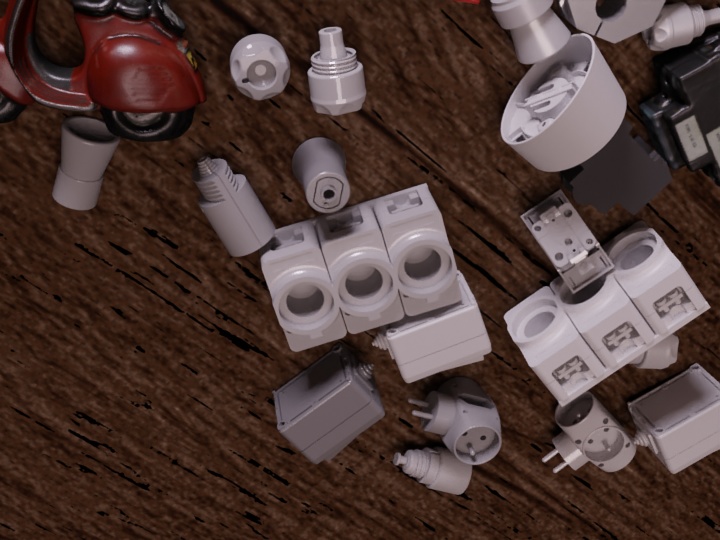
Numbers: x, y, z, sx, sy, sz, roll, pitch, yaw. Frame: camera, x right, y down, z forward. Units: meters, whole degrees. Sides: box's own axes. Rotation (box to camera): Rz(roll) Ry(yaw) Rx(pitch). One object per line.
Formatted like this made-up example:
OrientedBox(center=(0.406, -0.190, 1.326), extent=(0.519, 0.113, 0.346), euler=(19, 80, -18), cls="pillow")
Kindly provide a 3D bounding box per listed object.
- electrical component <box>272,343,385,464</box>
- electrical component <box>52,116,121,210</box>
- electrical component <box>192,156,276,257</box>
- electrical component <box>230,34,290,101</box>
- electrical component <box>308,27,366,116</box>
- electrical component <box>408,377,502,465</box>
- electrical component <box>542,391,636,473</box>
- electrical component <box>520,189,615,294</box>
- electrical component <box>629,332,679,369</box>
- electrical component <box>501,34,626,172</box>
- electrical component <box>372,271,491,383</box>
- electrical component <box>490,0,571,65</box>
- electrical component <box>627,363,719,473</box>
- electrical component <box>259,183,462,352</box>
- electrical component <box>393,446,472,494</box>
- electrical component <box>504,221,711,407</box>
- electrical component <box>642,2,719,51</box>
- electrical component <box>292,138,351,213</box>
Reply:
OrientedBox(center=(-0.021, 0.117, 0.952), extent=(0.096, 0.061, 0.061), euler=(-37, 118, 10), cls="electrical component")
OrientedBox(center=(-0.213, -0.079, 0.825), extent=(0.044, 0.044, 0.065), euler=(13, 120, -17), cls="electrical component")
OrientedBox(center=(-0.105, -0.055, 0.855), extent=(0.043, 0.043, 0.081), euler=(-27, 119, 5), cls="electrical component")
OrientedBox(center=(-0.075, -0.154, 0.796), extent=(0.043, 0.062, 0.043), euler=(-4, 118, -8), cls="electrical component")
OrientedBox(center=(-0.019, -0.152, 0.818), extent=(0.043, 0.043, 0.062), euler=(-10, 118, -5), cls="electrical component")
OrientedBox(center=(0.081, 0.131, 0.969), extent=(0.079, 0.077, 0.043), euler=(16, 114, -18), cls="electrical component")
OrientedBox(center=(0.211, 0.165, 1.028), extent=(0.079, 0.044, 0.077), euler=(-40, 117, 11), cls="electrical component")
OrientedBox(center=(0.173, -0.026, 0.901), extent=(0.042, 0.064, 0.081), euler=(-35, 76, 8), cls="electrical component")
OrientedBox(center=(0.256, 0.069, 0.986), extent=(0.062, 0.043, 0.043), euler=(2, 118, -9), cls="electrical component")
OrientedBox(center=(0.154, -0.127, 0.831), extent=(0.099, 0.099, 0.064), euler=(-41, 123, 12), cls="electrical component")
OrientedBox(center=(0.058, 0.054, 0.932), extent=(0.096, 0.061, 0.061), euler=(-21, 120, 2), cls="electrical component")
OrientedBox(center=(0.130, -0.192, 0.822), extent=(0.045, 0.045, 0.055), euler=(-31, 118, 7), cls="electrical component")
OrientedBox(center=(0.304, 0.146, 1.020), extent=(0.096, 0.061, 0.061), euler=(-29, 119, -1), cls="electrical component")
OrientedBox(center=(0.000, 0.000, 0.893), extent=(0.150, 0.061, 0.089), euler=(-17, 120, -1), cls="electrical component")
OrientedBox(center=(0.069, 0.187, 1.018), extent=(0.078, 0.040, 0.040), euler=(16, 114, -17), cls="electrical component")
OrientedBox(center=(0.208, 0.033, 0.931), extent=(0.150, 0.089, 0.061), euler=(-36, 118, 10), cls="electrical component")
OrientedBox(center=(0.256, -0.195, 0.849), extent=(0.061, 0.035, 0.035), euler=(-13, 119, -5), cls="electrical component")
OrientedBox(center=(-0.029, -0.072, 0.847), extent=(0.044, 0.065, 0.044), euler=(-4, 119, -8), cls="electrical component")
